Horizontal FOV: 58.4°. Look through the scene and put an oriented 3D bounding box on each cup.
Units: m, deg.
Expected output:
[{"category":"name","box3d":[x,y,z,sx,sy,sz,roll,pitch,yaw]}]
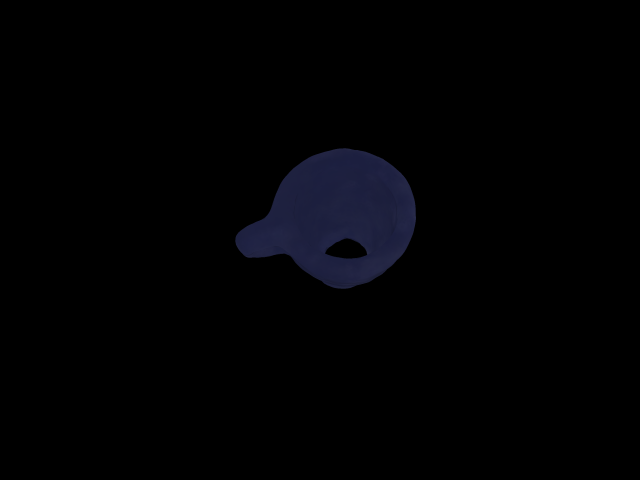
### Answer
[{"category":"cup","box3d":[0.004,0.001,0.400,0.118,0.095,0.091,-17,68,-7]}]
